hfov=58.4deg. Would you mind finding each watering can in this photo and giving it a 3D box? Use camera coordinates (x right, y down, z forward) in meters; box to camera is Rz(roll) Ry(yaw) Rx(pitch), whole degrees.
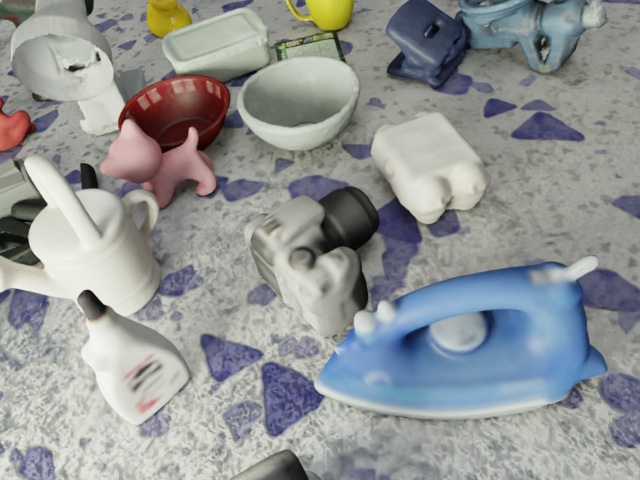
[{"bbox_3d":[-0.251,-0.002,0.595,0.100,0.194,0.173,18,55,23],"label":"watering can"}]

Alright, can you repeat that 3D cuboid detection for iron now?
[{"bbox_3d":[0.113,0.078,0.498,0.258,0.142,0.118,-11,49,1],"label":"iron"}]

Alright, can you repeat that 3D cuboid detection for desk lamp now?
[{"bbox_3d":[-0.337,-0.254,0.811,0.118,0.214,0.203,-14,49,-2],"label":"desk lamp"}]

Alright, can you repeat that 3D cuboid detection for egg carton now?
[{"bbox_3d":[0.127,-0.091,0.687,0.107,0.069,0.150,-21,50,-8],"label":"egg carton"}]

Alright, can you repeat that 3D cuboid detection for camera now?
[{"bbox_3d":[0.006,0.002,0.608,0.137,0.101,0.142,-35,53,-19],"label":"camera"}]

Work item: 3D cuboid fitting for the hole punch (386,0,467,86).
[{"bbox_3d":[0.159,-0.295,0.841,0.100,0.091,0.109,22,57,26],"label":"hole punch"}]

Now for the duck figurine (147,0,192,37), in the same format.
[{"bbox_3d":[-0.281,-0.422,1.028,0.078,0.086,0.104,-35,53,-19],"label":"duck figurine"}]

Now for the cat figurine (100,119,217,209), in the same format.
[{"bbox_3d":[-0.206,-0.103,0.723,0.128,0.118,0.067,-21,50,-8],"label":"cat figurine"}]

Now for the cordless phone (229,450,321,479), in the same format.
[{"bbox_3d":[-0.061,0.202,0.394,0.148,0.185,0.094,-28,51,-14],"label":"cordless phone"}]

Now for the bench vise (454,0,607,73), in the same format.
[{"bbox_3d":[0.289,-0.356,0.784,0.207,0.220,0.121,11,53,19],"label":"bench vise"}]

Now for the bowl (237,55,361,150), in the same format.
[{"bbox_3d":[-0.024,-0.176,0.782,0.167,0.075,0.167,-5,49,6],"label":"bowl"}]

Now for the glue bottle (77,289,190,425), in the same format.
[{"bbox_3d":[-0.174,0.098,0.509,0.037,0.173,0.078,29,60,29],"label":"glue bottle"}]

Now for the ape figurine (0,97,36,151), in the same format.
[{"bbox_3d":[-0.486,-0.187,0.860,0.077,0.092,0.076,17,55,23],"label":"ape figurine"}]

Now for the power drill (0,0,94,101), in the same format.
[{"bbox_3d":[-0.452,-0.327,0.896,0.229,0.209,0.075,-5,49,6],"label":"power drill"}]
